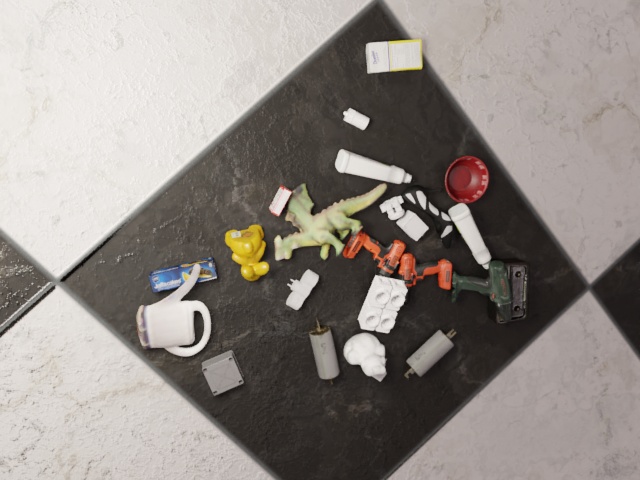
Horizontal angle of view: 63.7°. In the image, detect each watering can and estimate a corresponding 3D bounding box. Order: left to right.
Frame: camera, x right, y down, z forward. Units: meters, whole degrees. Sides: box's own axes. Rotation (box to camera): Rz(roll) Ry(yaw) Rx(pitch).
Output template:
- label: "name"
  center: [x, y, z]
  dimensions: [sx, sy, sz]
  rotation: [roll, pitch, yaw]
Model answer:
- label: "watering can"
  center: [-0.456, 0.227, 1.598]
  dimensions: [0.225, 0.340, 0.106]
  rotation: [-4, 29, -13]

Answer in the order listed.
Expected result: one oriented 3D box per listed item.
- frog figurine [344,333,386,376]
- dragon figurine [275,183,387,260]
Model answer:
- label: "frog figurine"
  center: [0.157, 0.390, 1.745]
  dimensions: [0.137, 0.122, 0.161]
  rotation: [1, 10, -12]
- label: "dragon figurine"
  center: [0.005, -0.084, 1.664]
  dimensions: [0.242, 0.410, 0.122]
  rotation: [38, 0, -8]
